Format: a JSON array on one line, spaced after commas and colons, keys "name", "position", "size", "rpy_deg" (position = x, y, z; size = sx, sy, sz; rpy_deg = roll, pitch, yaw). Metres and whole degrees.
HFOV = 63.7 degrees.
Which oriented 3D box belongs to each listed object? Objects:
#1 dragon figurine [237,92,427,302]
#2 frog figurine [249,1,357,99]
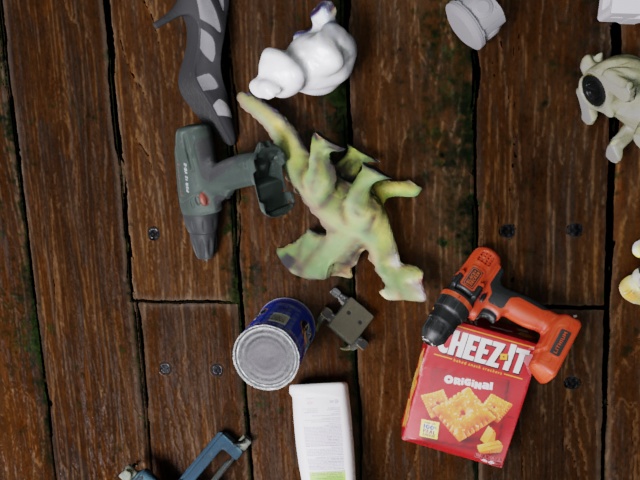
[{"name": "dragon figurine", "position": [0.002, -0.041, 0.816], "size": [0.412, 0.123, 0.239], "rpy_deg": [32, 110, 12]}, {"name": "frog figurine", "position": [-0.021, -0.249, 0.751], "size": [0.136, 0.163, 0.121], "rpy_deg": [-10, 133, 42]}]
